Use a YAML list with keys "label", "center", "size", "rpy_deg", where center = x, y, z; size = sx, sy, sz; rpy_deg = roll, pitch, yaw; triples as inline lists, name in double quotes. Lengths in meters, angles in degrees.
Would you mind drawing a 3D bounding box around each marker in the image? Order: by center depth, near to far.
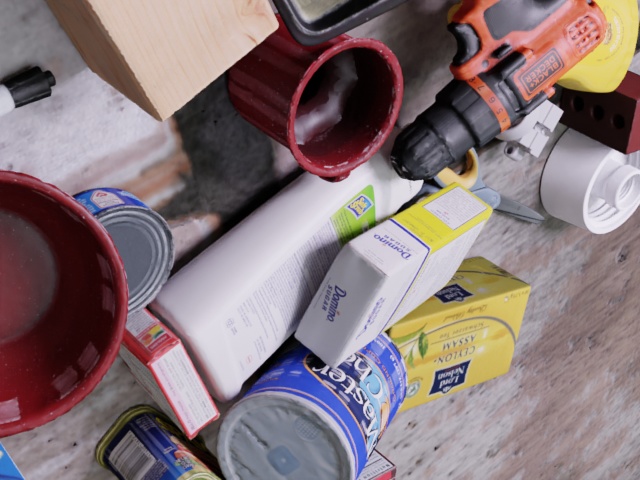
- label: "marker"
  center: [-0.201, -0.066, 0.588]
  size: [0.121, 0.020, 0.020]
  rpy_deg: [-30, 133, -25]

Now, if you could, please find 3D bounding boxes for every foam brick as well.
- label: "foam brick"
  center: [0.257, -0.116, 0.929]
  size: [0.051, 0.078, 0.053]
  rpy_deg: [-20, 129, -34]

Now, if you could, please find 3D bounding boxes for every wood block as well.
- label: "wood block"
  center: [-0.113, -0.175, 0.543]
  size: [0.090, 0.090, 0.206]
  rpy_deg: [-42, 138, -13]

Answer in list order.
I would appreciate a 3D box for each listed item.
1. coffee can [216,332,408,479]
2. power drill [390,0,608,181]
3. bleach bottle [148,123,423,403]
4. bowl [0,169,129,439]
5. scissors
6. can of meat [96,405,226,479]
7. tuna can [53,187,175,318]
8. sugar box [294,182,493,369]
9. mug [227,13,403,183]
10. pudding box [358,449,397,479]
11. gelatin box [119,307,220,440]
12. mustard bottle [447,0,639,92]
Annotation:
- label: "coffee can"
  center: [-0.002, 0.129, 0.795]
  size: [0.140, 0.103, 0.103]
  rpy_deg: [-44, 150, -61]
- label: "power drill"
  center: [0.088, -0.154, 0.724]
  size: [0.184, 0.057, 0.187]
  rpy_deg: [-40, 119, -5]
- label: "bleach bottle"
  center: [-0.005, 0.001, 0.782]
  size: [0.250, 0.068, 0.102]
  rpy_deg: [-41, 144, -19]
- label: "bowl"
  center: [-0.193, 0.030, 0.610]
  size: [0.162, 0.055, 0.162]
  rpy_deg: [-5, 110, -15]
- label: "scissors"
  center: [0.130, -0.024, 0.922]
  size: [0.096, 0.016, 0.201]
  rpy_deg: [-51, 139, 0]
- label: "can of meat"
  center: [-0.104, 0.179, 0.792]
  size: [0.057, 0.084, 0.102]
  rpy_deg: [-50, 138, -4]
- label: "tuna can"
  center: [-0.138, 0.010, 0.685]
  size: [0.086, 0.034, 0.086]
  rpy_deg: [-23, 130, -30]
- label: "sugar box"
  center: [0.058, 0.022, 0.800]
  size: [0.175, 0.048, 0.093]
  rpy_deg: [-24, 148, -53]
- label: "mug"
  center: [-0.005, -0.090, 0.704]
  size: [0.093, 0.082, 0.117]
  rpy_deg: [-34, 134, -21]
- label: "pudding box"
  center: [-0.007, 0.183, 0.861]
  size: [0.089, 0.114, 0.039]
  rpy_deg: [-19, 127, -32]
- label: "gelatin box"
  center: [-0.110, 0.084, 0.731]
  size: [0.030, 0.073, 0.089]
  rpy_deg: [-38, 136, -18]
- label: "mustard bottle"
  center: [0.170, -0.166, 0.829]
  size: [0.191, 0.058, 0.096]
  rpy_deg: [-4, 106, -40]
